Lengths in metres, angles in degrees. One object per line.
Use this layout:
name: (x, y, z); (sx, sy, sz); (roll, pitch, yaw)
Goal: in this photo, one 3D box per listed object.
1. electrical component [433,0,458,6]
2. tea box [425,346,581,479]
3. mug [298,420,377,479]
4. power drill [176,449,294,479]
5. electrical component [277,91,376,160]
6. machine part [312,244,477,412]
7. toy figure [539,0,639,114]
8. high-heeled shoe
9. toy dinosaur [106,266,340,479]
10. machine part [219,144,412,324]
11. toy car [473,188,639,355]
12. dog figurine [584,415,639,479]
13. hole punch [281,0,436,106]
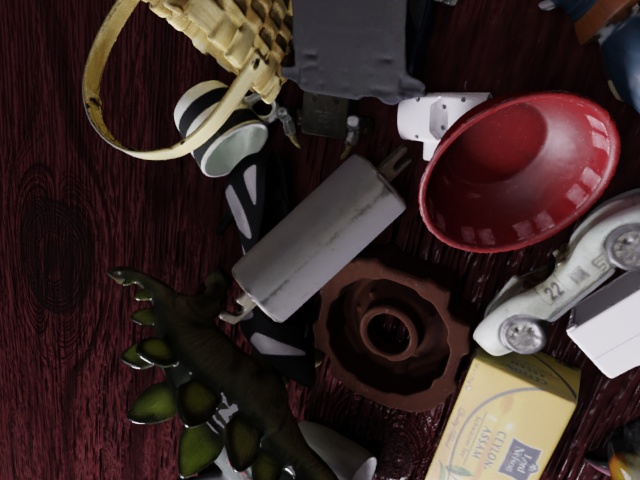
electrical component: (0.119, -0.239, 0.434); (0.021, 0.063, 0.094); (33, 118, 16)
tea box: (0.180, 0.190, 0.540); (0.098, 0.068, 0.169); (21, 115, 22)
mug: (0.004, 0.282, 0.667); (0.107, 0.081, 0.109); (28, 126, 31)
power drill: (-0.114, 0.370, 0.755); (0.232, 0.086, 0.207); (52, 126, 6)
electrical component: (0.009, -0.128, 0.542); (0.102, 0.045, 0.078); (20, 116, 21)
machine part: (0.078, 0.093, 0.572); (0.180, 0.056, 0.179); (10, 112, 25)
toy figure: (0.230, -0.155, 0.406); (0.064, 0.058, 0.154); (-38, 81, 25)
high-heeled shoe: (-0.038, 0.029, 0.591); (0.145, 0.086, 0.249); (-42, 75, 38)
toy dinosaur: (-0.094, 0.175, 0.610); (0.472, 0.198, 0.105); (36, 123, 16)
machine part: (-0.001, -0.002, 0.528); (0.243, 0.079, 0.079); (-44, 82, 1)
toy car: (0.214, 0.029, 0.464); (0.056, 0.073, 0.201); (43, 121, 9)
dog figurine: (0.341, 0.241, 0.451); (0.219, 0.108, 0.191); (-2, 108, 34)
hole punch: (0.040, -0.188, 0.483); (0.142, 0.092, 0.115); (13, 120, 22)
